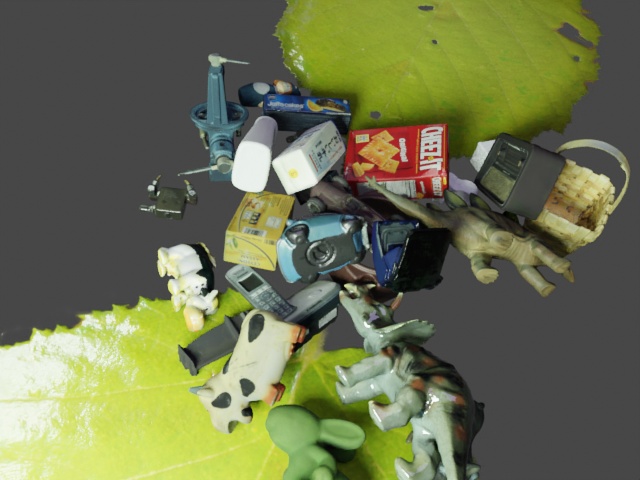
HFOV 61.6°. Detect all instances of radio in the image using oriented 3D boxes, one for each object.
[{"bbox_3d":[0.393,-0.135,1.079,0.073,0.131,0.230,20,18,-7],"label":"radio"}]

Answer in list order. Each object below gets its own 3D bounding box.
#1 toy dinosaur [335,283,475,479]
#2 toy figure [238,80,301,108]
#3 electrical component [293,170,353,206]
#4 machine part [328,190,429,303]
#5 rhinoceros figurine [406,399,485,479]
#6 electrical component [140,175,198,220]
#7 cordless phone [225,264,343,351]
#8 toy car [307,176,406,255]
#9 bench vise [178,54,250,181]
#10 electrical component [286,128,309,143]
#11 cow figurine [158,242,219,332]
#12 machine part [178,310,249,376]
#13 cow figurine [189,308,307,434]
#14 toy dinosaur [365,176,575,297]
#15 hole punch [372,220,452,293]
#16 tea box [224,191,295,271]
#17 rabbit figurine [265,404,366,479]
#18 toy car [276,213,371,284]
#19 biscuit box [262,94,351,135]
[{"bbox_3d":[0.144,0.216,0.784,0.192,0.131,0.405,-26,37,-15],"label":"toy dinosaur"},{"bbox_3d":[-0.115,-0.347,1.277,0.154,0.058,0.064,-13,95,-20],"label":"toy figure"},{"bbox_3d":[0.009,-0.103,1.078,0.075,0.047,0.119,-36,23,-28],"label":"electrical component"},{"bbox_3d":[0.106,0.009,1.022,0.201,0.087,0.201,-22,60,-21],"label":"machine part"},{"bbox_3d":[0.192,0.319,0.816,0.112,0.073,0.190,34,53,4],"label":"rhinoceros figurine"},{"bbox_3d":[-0.293,-0.083,1.053,0.102,0.045,0.078,11,51,0],"label":"electrical component"},{"bbox_3d":[-0.065,0.090,0.939,0.146,0.088,0.184,-34,60,-29],"label":"cordless phone"},{"bbox_3d":[0.070,-0.047,0.974,0.202,0.053,0.089,35,53,18],"label":"toy car"},{"bbox_3d":[-0.205,-0.245,1.082,0.129,0.240,0.224,3,37,-2],"label":"bench vise"},{"bbox_3d":[-0.025,-0.227,1.219,0.094,0.021,0.063,-23,59,-23],"label":"electrical component"},{"bbox_3d":[-0.215,0.079,0.933,0.098,0.068,0.167,-16,58,-27],"label":"cow figurine"},{"bbox_3d":[-0.163,0.172,0.887,0.139,0.039,0.084,-22,65,-25],"label":"machine part"},{"bbox_3d":[-0.112,0.198,0.810,0.127,0.085,0.195,22,87,14],"label":"cow figurine"},{"bbox_3d":[0.301,-0.011,1.009,0.471,0.105,0.199,21,25,-21],"label":"toy dinosaur"},{"bbox_3d":[0.145,0.023,0.902,0.142,0.115,0.092,-3,22,-41],"label":"hole punch"},{"bbox_3d":[-0.108,-0.023,0.991,0.098,0.068,0.170,12,31,3],"label":"tea box"},{"bbox_3d":[-0.010,0.305,0.756,0.159,0.121,0.170,-10,58,-23],"label":"rabbit figurine"},{"bbox_3d":[-0.002,-0.003,0.917,0.162,0.109,0.103,-19,34,-7],"label":"toy car"},{"bbox_3d":[-0.032,-0.290,1.240,0.203,0.062,0.059,2,52,-8],"label":"biscuit box"}]
